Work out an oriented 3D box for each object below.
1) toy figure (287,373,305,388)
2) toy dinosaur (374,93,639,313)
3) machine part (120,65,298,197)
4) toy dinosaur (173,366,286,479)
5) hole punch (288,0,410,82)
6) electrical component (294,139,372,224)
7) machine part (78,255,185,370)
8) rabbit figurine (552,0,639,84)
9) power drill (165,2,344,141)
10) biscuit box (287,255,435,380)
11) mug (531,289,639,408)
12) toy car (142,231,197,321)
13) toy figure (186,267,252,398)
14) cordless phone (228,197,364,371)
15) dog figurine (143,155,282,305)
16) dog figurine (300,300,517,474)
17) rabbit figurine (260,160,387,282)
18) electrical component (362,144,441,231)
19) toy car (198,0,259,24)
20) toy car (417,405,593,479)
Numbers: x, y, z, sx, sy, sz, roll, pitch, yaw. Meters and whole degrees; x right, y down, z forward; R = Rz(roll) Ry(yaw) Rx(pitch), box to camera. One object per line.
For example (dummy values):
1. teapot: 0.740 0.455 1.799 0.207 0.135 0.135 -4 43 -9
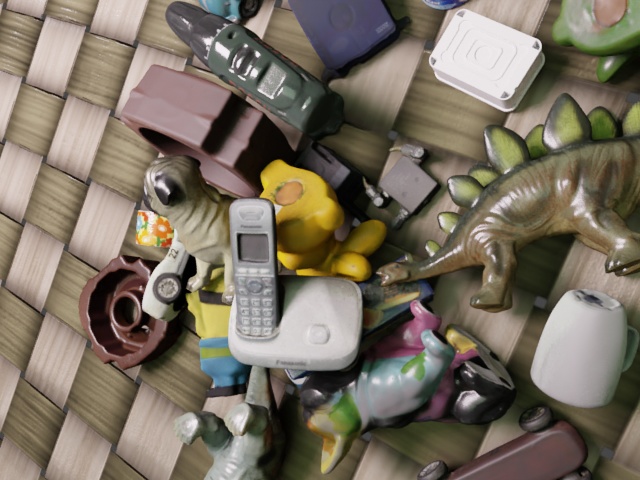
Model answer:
1. toy figure: -0.005 0.191 0.714 0.154 0.058 0.064 58 149 16
2. toy dinosaur: 0.276 -0.053 0.575 0.472 0.105 0.198 -20 74 12
3. machine part: -0.140 -0.133 0.712 0.202 0.200 0.087 26 81 25
4. toy dinosaur: -0.117 0.312 0.713 0.131 0.192 0.404 31 84 35
5. hole punch: 0.033 -0.296 0.712 0.142 0.092 0.116 -29 79 17
6. electrical component: 0.029 -0.075 0.704 0.119 0.074 0.047 43 105 25
7. machine part: -0.297 0.113 0.853 0.180 0.056 0.179 -1 86 23
8. rabbit figurine: 0.336 -0.228 0.543 0.159 0.170 0.121 -44 61 60
9. power drill: -0.062 -0.207 0.684 0.232 0.207 0.086 38 96 19
10. biscuit box: 0.041 0.097 0.664 0.203 0.059 0.063 -32 73 1
11. mug: 0.285 0.107 0.559 0.110 0.081 0.107 -1 113 -8
12. toy car: -0.195 0.019 0.779 0.056 0.073 0.201 17 78 9
13. toy figure: -0.129 0.129 0.762 0.089 0.082 0.180 -10 77 12
14. cordless phone: -0.026 0.042 0.571 0.147 0.089 0.184 1 109 11
15. dog figurine: -0.123 -0.039 0.688 0.121 0.172 0.190 4 124 30
16. dog figurine: 0.087 0.185 0.618 0.191 0.108 0.219 36 109 -17
17. rabbit figurine: -0.001 -0.002 0.663 0.163 0.173 0.122 7 52 23
18. electrical component: 0.105 -0.072 0.684 0.102 0.045 0.078 -44 69 16
19. toy car: -0.134 -0.409 0.787 0.109 0.103 0.161 38 104 21
20. toy car: 0.204 0.267 0.612 0.202 0.053 0.089 -35 84 15
